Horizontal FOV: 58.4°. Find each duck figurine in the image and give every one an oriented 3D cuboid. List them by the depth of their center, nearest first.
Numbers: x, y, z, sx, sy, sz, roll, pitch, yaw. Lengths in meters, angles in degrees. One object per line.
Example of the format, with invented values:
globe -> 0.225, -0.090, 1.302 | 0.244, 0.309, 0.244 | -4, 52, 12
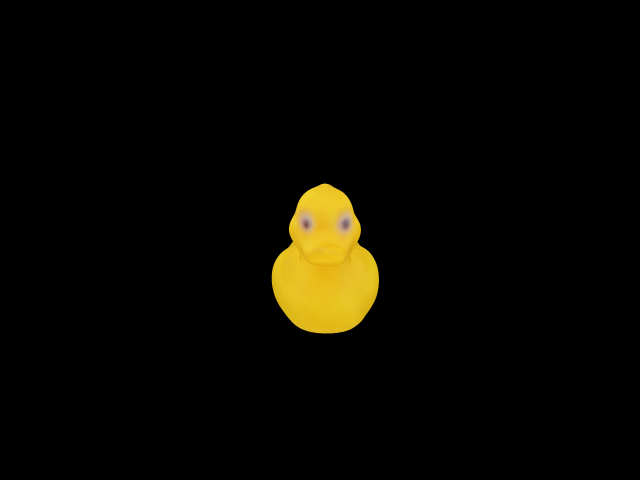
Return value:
duck figurine -> 0.004, 0.001, 0.400 | 0.077, 0.086, 0.104 | 0, 32, 0
